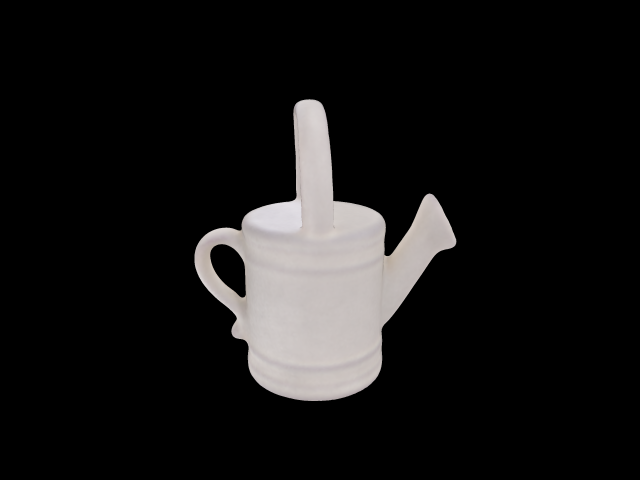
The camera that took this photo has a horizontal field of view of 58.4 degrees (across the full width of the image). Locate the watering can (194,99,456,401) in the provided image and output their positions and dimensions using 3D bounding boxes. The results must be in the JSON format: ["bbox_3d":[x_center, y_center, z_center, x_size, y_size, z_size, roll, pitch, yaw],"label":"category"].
[{"bbox_3d":[0.003,0.001,0.402,0.173,0.194,0.100,-8,19,-23],"label":"watering can"}]
